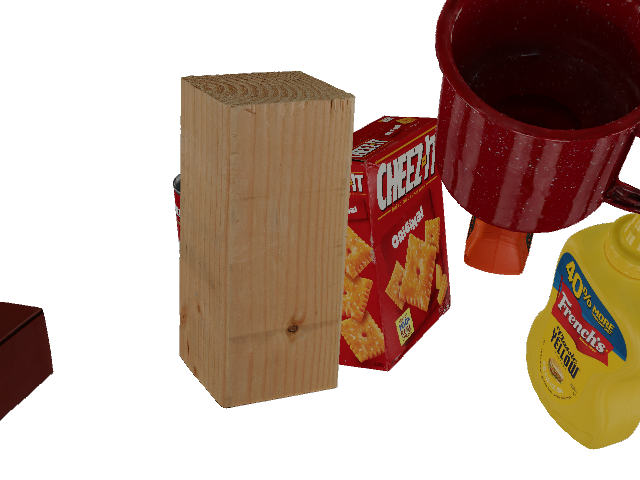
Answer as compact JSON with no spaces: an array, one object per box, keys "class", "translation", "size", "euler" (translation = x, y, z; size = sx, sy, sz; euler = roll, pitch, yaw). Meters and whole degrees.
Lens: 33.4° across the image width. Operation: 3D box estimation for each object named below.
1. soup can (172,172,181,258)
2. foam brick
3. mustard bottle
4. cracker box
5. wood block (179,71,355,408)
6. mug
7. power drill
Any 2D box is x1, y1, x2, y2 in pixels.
[{"class":"soup can","translation":[-0.093,-0.008,0.945],"size":[0.068,0.102,0.068],"euler":[-1,29,0]},{"class":"foam brick","translation":[-0.224,0.082,0.712],"size":[0.053,0.051,0.078],"euler":[7,29,23]},{"class":"mustard bottle","translation":[0.181,0.046,0.664],"size":[0.058,0.096,0.192],"euler":[-14,-36,-14]},{"class":"cracker box","translation":[0.067,-0.002,1.065],"size":[0.072,0.214,0.163],"euler":[5,23,29]},{"class":"wood block","translation":[-0.040,-0.003,0.724],"size":[0.090,0.206,0.090],"euler":[-7,22,-26]},{"class":"mug","translation":[0.101,-0.050,0.440],"size":[0.117,0.093,0.081],"euler":[32,-25,18]},{"class":"power drill","translation":[0.161,-0.067,0.886],"size":[0.057,0.188,0.184],"euler":[13,33,11]}]
